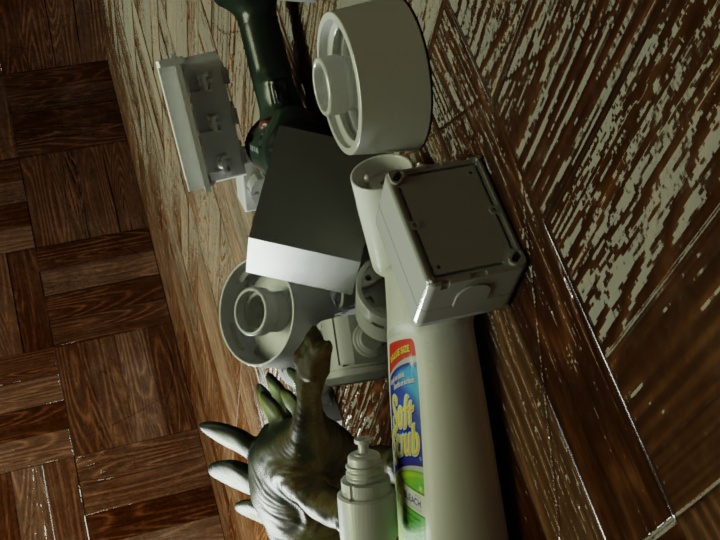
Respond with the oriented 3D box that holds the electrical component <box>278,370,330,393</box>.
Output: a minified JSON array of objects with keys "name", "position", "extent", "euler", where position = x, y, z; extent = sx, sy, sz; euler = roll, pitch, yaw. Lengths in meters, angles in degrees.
[{"name":"electrical component","position":[-0.055,0.104,1.148],"extent":[0.047,0.055,0.055],"euler":[-155,54,-67]}]

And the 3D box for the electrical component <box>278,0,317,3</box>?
[{"name":"electrical component","position":[-0.066,-0.244,0.890],"extent":[0.040,0.078,0.040],"euler":[-178,90,-81]}]

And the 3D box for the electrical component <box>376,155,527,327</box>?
[{"name":"electrical component","position":[0.050,-0.021,0.645],"extent":[0.061,0.062,0.096],"euler":[103,152,-57]}]

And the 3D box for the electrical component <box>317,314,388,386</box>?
[{"name":"electrical component","position":[0.004,0.062,0.846],"extent":[0.080,0.080,0.051],"euler":[144,118,-74]}]

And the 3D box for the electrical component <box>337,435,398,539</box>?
[{"name":"electrical component","position":[0.004,0.151,0.729],"extent":[0.040,0.040,0.078],"euler":[-151,56,-71]}]

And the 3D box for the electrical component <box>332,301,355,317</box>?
[{"name":"electrical component","position":[-0.030,0.022,0.943],"extent":[0.080,0.080,0.051],"euler":[126,126,-70]}]

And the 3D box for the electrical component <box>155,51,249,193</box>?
[{"name":"electrical component","position":[-0.151,-0.145,1.040],"extent":[0.078,0.063,0.121],"euler":[-124,21,-66]}]

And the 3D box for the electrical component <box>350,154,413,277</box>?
[{"name":"electrical component","position":[0.019,-0.047,0.758],"extent":[0.079,0.043,0.077],"euler":[-106,1,-53]}]

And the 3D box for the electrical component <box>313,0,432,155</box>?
[{"name":"electrical component","position":[0.001,-0.131,0.742],"extent":[0.108,0.060,0.108],"euler":[168,90,-75]}]

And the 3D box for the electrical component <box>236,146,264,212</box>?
[{"name":"electrical component","position":[-0.109,-0.096,1.205],"extent":[0.076,0.047,0.065],"euler":[-122,25,-53]}]

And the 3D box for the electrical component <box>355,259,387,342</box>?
[{"name":"electrical component","position":[0.023,0.022,0.794],"extent":[0.047,0.055,0.055],"euler":[100,154,-63]}]

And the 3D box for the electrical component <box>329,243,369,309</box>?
[{"name":"electrical component","position":[0.000,0.000,0.874],"extent":[0.055,0.047,0.055],"euler":[169,90,-75]}]

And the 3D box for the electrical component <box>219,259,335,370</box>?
[{"name":"electrical component","position":[-0.069,0.036,0.899],"extent":[0.099,0.064,0.099],"euler":[-3,86,41]}]
